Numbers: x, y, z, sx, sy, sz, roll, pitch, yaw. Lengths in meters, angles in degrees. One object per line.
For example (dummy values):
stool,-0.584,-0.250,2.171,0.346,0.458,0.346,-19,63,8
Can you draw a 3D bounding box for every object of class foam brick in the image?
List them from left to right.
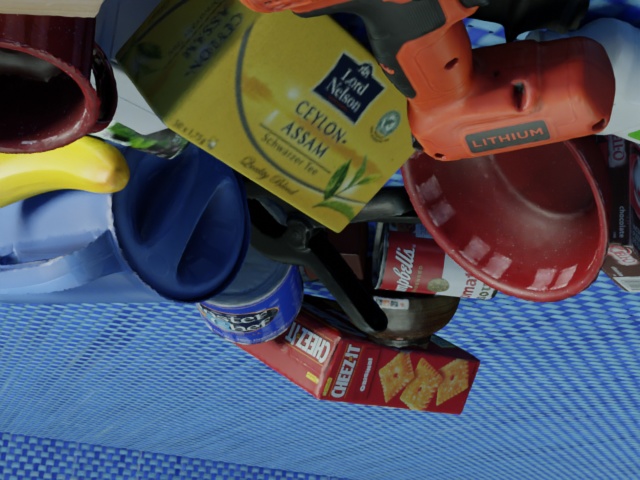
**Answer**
foam brick,0.012,0.000,0.916,0.053,0.051,0.078,3,161,8

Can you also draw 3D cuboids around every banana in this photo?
banana,-0.193,-0.041,0.730,0.198,0.069,0.037,-13,138,33

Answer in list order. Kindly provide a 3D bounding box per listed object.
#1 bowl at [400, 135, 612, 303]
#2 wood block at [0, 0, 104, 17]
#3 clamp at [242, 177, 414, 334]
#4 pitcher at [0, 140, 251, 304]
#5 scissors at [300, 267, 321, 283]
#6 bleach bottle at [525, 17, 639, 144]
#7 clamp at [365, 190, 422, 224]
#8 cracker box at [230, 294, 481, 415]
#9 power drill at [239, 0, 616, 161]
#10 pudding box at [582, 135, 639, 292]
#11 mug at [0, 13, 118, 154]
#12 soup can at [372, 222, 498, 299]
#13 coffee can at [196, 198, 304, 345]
bowl,0.128,-0.041,0.686,0.162,0.055,0.162,34,144,29
wood block,-0.181,-0.148,0.404,0.205,0.090,0.091,-2,166,-25
clamp,-0.005,0.001,0.830,0.172,0.120,0.039,19,-158,32
pitcher,-0.187,-0.006,0.826,0.243,0.145,0.149,-8,156,41
scissors,-0.028,0.029,1.068,0.202,0.016,0.096,0,159,14
bleach bottle,0.236,-0.080,0.609,0.250,0.068,0.103,13,158,-14
clamp,0.124,-0.026,0.832,0.209,0.036,0.165,17,159,-20
cracker box,0.033,0.109,1.086,0.213,0.072,0.164,16,-173,-43
power drill,0.074,-0.107,0.480,0.185,0.057,0.187,-7,154,27
pudding box,0.216,-0.019,0.745,0.039,0.090,0.113,-3,160,29
mug,-0.143,-0.095,0.520,0.093,0.081,0.117,-20,147,32
soup can,0.099,0.013,0.906,0.102,0.068,0.068,6,161,-4
coffee can,-0.069,0.027,0.938,0.103,0.103,0.140,4,161,4
